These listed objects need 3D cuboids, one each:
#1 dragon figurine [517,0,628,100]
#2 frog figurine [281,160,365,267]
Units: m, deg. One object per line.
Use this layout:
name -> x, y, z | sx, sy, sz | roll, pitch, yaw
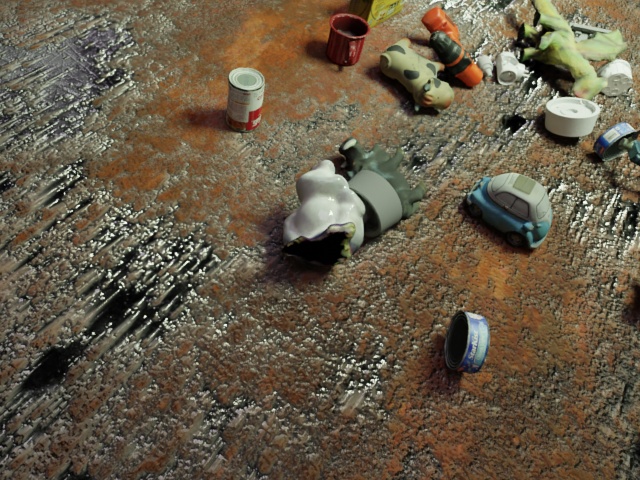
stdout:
dragon figurine -> 0.633, -0.503, 1.287 | 0.243, 0.419, 0.119 | 13, -28, 3
frog figurine -> 0.003, -0.042, 0.825 | 0.136, 0.163, 0.121 | -31, -49, 25
